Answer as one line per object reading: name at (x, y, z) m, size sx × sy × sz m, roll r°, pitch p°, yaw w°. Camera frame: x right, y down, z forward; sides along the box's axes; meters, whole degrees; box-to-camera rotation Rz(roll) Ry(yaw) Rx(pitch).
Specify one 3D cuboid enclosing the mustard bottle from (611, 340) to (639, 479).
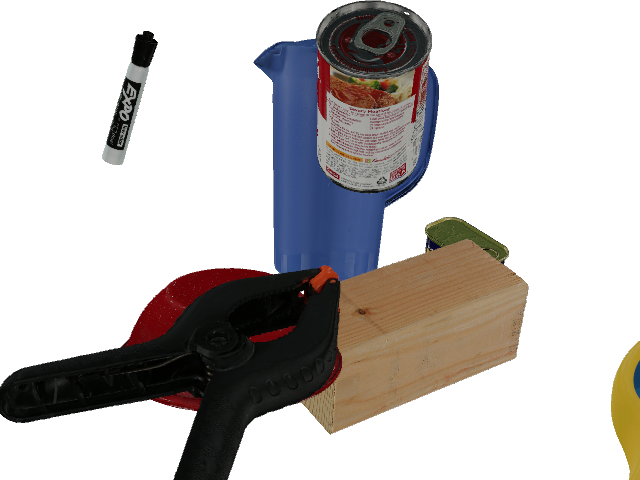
mustard bottle at (0.195, 0.094, 0.531) m, size 0.096 × 0.058 × 0.191 m, roll 5°, pitch 39°, yaw 10°

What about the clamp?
clamp at (-0.043, 0.065, 0.481) m, size 0.171 × 0.039 × 0.120 m, roll -27°, pitch 50°, yaw -31°

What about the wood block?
wood block at (0.074, 0.081, 0.956) m, size 0.205 × 0.090 × 0.091 m, roll -17°, pitch 38°, yaw -27°

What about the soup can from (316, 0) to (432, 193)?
soup can at (0.031, -0.087, 0.659) m, size 0.068 × 0.068 × 0.102 m, roll 0°, pitch -39°, yaw 0°

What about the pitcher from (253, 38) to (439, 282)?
pitcher at (0.022, -0.082, 1.085) m, size 0.149 × 0.243 × 0.144 m, roll 11°, pitch 15°, yaw 32°

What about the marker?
marker at (-0.162, -0.121, 0.908) m, size 0.020 × 0.121 × 0.020 m, roll 18°, pitch 25°, yaw -9°

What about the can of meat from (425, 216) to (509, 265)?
can of meat at (0.166, 0.034, 1.249) m, size 0.057 × 0.084 × 0.102 m, roll -22°, pitch 41°, yaw -33°

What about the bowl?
bowl at (-0.063, 0.060, 0.753) m, size 0.162 × 0.055 × 0.162 m, roll 2°, pitch 19°, yaw -1°
